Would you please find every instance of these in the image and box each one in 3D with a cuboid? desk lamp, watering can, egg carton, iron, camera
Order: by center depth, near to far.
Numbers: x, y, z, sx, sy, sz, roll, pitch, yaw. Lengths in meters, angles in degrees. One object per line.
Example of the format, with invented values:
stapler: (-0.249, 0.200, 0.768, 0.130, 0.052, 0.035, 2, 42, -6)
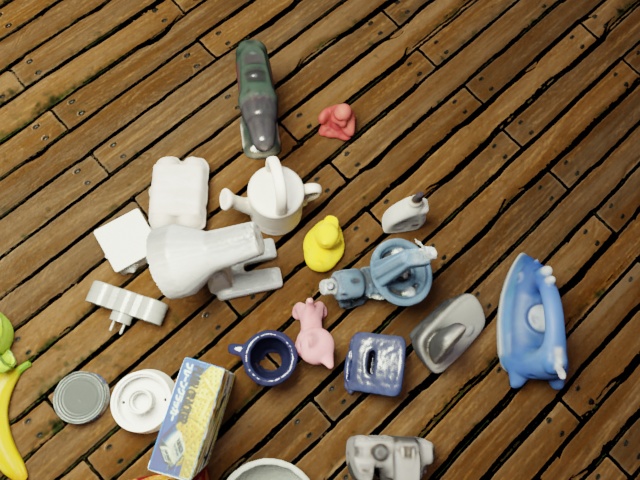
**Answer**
camera: (0.118, 0.396, 0.947, 0.143, 0.101, 0.137, 3, 75, -4)
desk lamp: (-0.169, 0.031, 0.963, 0.203, 0.213, 0.118, -12, 76, -8)
watering can: (-0.085, -0.077, 1.010, 0.173, 0.194, 0.101, -31, 79, -12)
iron: (0.393, 0.133, 1.021, 0.118, 0.141, 0.258, 2, 75, -4)
egg carton: (-0.261, -0.083, 1.061, 0.107, 0.069, 0.150, 1, 75, -5)

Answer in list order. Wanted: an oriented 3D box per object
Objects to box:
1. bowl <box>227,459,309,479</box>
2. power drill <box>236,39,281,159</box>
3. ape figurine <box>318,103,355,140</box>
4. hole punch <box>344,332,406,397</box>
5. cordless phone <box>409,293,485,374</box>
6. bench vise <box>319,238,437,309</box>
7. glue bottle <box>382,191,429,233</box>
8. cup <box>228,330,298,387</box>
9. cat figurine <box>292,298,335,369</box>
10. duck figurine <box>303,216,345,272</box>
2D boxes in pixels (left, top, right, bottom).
bowl: (-0.086, 0.440, 0.931, 0.167, 0.074, 0.167, 1, 75, -4)
power drill: (-0.111, -0.231, 1.042, 0.075, 0.208, 0.229, -8, 76, -7)
ape figurine: (0.039, -0.237, 1.117, 0.076, 0.092, 0.078, -37, 81, -13)
hole punch: (0.094, 0.219, 0.999, 0.101, 0.091, 0.109, 9, 74, -2)
cordless phone: (0.235, 0.152, 0.980, 0.094, 0.185, 0.148, 43, 76, 8)
bench vise: (0.112, 0.068, 0.974, 0.207, 0.219, 0.121, -28, 79, -11)
glue bottle: (0.163, -0.054, 1.036, 0.078, 0.173, 0.037, -6, 75, -6)
cup: (-0.099, 0.203, 0.984, 0.117, 0.095, 0.092, 13, 74, -1)
cat figurine: (-0.011, 0.162, 0.991, 0.067, 0.117, 0.128, -5, 75, -6)
duck figurine: (0.010, 0.004, 1.052, 0.077, 0.086, 0.104, 17, 74, 0)
